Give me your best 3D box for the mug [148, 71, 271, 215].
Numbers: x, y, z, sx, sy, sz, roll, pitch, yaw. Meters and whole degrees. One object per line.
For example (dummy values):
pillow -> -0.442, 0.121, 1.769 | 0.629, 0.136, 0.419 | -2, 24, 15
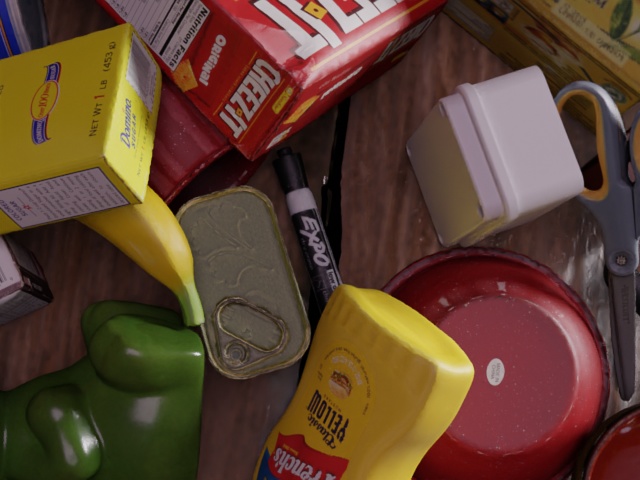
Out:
mug -> -0.079, -0.068, 0.622 | 0.117, 0.093, 0.081 | -41, 81, -3

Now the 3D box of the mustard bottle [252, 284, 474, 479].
mustard bottle -> 0.008, 0.128, 0.594 | 0.058, 0.096, 0.192 | 11, 109, -43

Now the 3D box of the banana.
banana -> -0.138, -0.018, 0.588 | 0.198, 0.037, 0.070 | 25, 107, 31

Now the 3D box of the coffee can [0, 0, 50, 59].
coffee can -> -0.237, -0.134, 0.616 | 0.140, 0.103, 0.103 | -11, 83, -5

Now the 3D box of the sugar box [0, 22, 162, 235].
sugar box -> -0.172, -0.049, 0.557 | 0.176, 0.048, 0.093 | -10, 52, 17

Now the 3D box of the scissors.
scissors -> 0.190, -0.002, 0.611 | 0.096, 0.016, 0.202 | -16, 107, 23

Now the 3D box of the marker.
marker -> -0.004, 0.001, 0.652 | 0.020, 0.020, 0.121 | -17, 84, -6

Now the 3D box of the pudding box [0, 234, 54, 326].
pudding box -> -0.214, 0.039, 0.600 | 0.113, 0.090, 0.039 | -24, 84, -7

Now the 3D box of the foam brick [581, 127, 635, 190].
foam brick -> 0.207, -0.049, 0.655 | 0.078, 0.051, 0.053 | -37, 85, -8

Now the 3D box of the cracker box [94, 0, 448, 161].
cracker box -> -0.050, -0.170, 0.609 | 0.214, 0.072, 0.163 | 46, 46, 5

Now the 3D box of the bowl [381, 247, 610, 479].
bowl -> 0.100, 0.080, 0.629 | 0.162, 0.055, 0.162 | 0, 81, -3

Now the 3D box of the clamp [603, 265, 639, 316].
clamp -> 0.244, 0.068, 0.648 | 0.120, 0.039, 0.171 | -11, 82, 5

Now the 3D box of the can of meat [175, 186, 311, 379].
can of meat -> -0.045, 0.028, 0.613 | 0.057, 0.084, 0.102 | -17, 84, -5
